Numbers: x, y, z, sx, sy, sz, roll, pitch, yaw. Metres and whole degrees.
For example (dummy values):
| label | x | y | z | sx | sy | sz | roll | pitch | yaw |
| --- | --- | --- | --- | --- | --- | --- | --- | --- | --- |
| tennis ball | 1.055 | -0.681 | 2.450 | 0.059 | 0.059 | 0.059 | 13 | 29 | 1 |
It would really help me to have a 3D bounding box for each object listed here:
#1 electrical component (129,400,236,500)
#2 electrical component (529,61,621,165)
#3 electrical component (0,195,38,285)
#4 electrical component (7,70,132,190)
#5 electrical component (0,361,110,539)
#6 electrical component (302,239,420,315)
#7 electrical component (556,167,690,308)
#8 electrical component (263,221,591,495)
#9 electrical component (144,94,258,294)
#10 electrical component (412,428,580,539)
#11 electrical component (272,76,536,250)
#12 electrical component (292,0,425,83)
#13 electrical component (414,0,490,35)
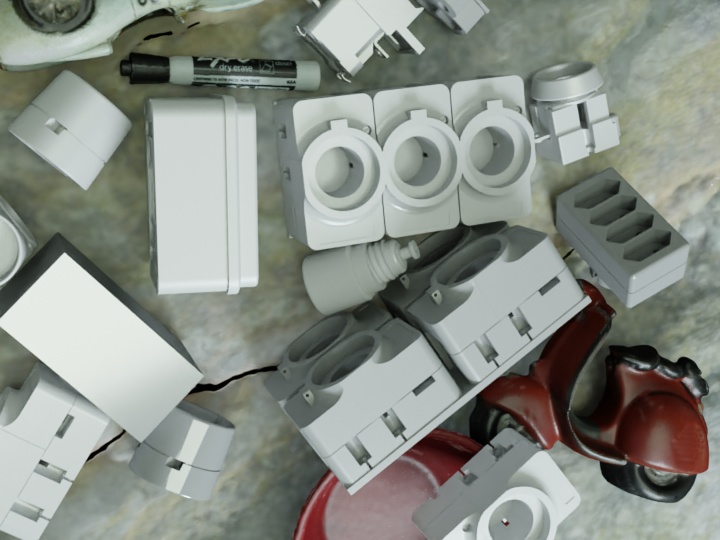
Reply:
| label | x | y | z | sx | sy | sz | roll | pitch | yaw |
| --- | --- | --- | --- | --- | --- | --- | --- | --- | --- |
| electrical component | -0.109 | 0.110 | 0.671 | 0.055 | 0.055 | 0.047 | 24 | 88 | -21 |
| electrical component | 0.141 | -0.106 | 0.718 | 0.066 | 0.048 | 0.055 | -21 | 113 | -13 |
| electrical component | -0.221 | -0.031 | 0.595 | 0.044 | 0.077 | 0.079 | -38 | 109 | -8 |
| electrical component | -0.165 | -0.081 | 0.618 | 0.055 | 0.055 | 0.047 | 41 | 82 | -20 |
| electrical component | -0.198 | 0.106 | 0.642 | 0.056 | 0.050 | 0.089 | 31 | 89 | -21 |
| electrical component | 0.000 | 0.000 | 0.680 | 0.078 | 0.040 | 0.040 | -21 | 108 | 17 |
| electrical component | 0.177 | -0.012 | 0.737 | 0.047 | 0.083 | 0.075 | -29 | 145 | -11 |
| electrical component | 0.036 | 0.043 | 0.678 | 0.186 | 0.105 | 0.060 | -38 | 109 | -9 |
| electrical component | -0.094 | -0.046 | 0.634 | 0.057 | 0.078 | 0.113 | -3 | 101 | -15 |
| electrical component | 0.087 | 0.153 | 0.682 | 0.089 | 0.056 | 0.050 | -41 | 110 | -7 |
| electrical component | 0.029 | -0.070 | 0.678 | 0.150 | 0.062 | 0.089 | -10 | 103 | -16 |
| electrical component | -0.003 | -0.155 | 0.664 | 0.081 | 0.042 | 0.063 | 44 | 88 | -19 |
| electrical component | 0.056 | -0.194 | 0.668 | 0.078 | 0.058 | 0.057 | 42 | 88 | -19 |
